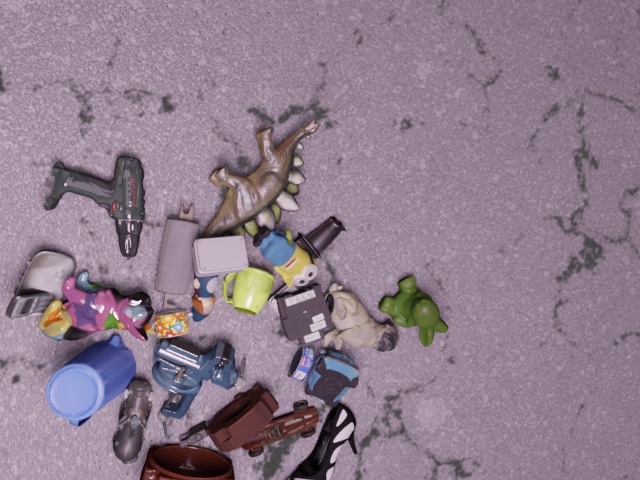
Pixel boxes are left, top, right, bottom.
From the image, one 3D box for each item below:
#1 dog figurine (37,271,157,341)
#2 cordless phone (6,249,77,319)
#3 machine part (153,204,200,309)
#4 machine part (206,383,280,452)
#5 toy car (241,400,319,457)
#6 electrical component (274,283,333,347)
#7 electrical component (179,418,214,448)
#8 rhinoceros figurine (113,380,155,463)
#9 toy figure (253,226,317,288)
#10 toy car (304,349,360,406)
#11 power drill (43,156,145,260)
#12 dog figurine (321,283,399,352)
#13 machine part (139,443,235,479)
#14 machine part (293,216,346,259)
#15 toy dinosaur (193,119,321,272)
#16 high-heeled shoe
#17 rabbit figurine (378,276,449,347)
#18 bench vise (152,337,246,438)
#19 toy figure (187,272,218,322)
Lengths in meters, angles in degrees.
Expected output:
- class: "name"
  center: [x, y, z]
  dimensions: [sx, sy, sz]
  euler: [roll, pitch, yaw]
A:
- class: "dog figurine"
  center: [-0.472, 0.174, 1.175]
  dimensions: [0.219, 0.108, 0.191]
  euler: [32, 89, 0]
- class: "cordless phone"
  center: [-0.598, 0.093, 1.128]
  dimensions: [0.089, 0.184, 0.146]
  euler: [25, 87, -8]
- class: "machine part"
  center: [-0.331, 0.037, 1.239]
  dimensions: [0.079, 0.079, 0.243]
  euler: [11, 90, -13]
- class: "machine part"
  center: [-0.179, 0.406, 1.233]
  dimensions: [0.179, 0.179, 0.056]
  euler: [-34, 98, -9]
- class: "toy car"
  center: [-0.100, 0.461, 1.315]
  dimensions: [0.202, 0.053, 0.089]
  euler: [-15, 91, -10]
- class: "electrical component"
  center: [-0.036, 0.178, 1.258]
  dimensions: [0.115, 0.058, 0.134]
  euler: [-16, 95, -9]
- class: "electrical component"
  center: [-0.286, 0.453, 1.266]
  dimensions: [0.094, 0.063, 0.021]
  euler: [-26, 97, -12]
- class: "rhinoceros figurine"
  center: [-0.424, 0.404, 1.212]
  dimensions: [0.073, 0.112, 0.190]
  euler: [14, 97, -10]
- class: "toy figure"
  center: [-0.076, 0.033, 1.250]
  dimensions: [0.082, 0.089, 0.180]
  euler: [-30, 122, 32]
- class: "toy car"
  center: [0.032, 0.323, 1.309]
  dimensions: [0.109, 0.103, 0.161]
  euler: [26, 125, -3]
- class: "power drill"
  center: [-0.497, -0.083, 1.199]
  dimensions: [0.207, 0.086, 0.232]
  euler: [10, 88, -9]
- class: "dog figurine"
  center: [0.107, 0.195, 1.340]
  dimensions: [0.190, 0.121, 0.172]
  euler: [1, 95, -26]
- class: "machine part"
  center: [-0.295, 0.530, 1.196]
  dimensions: [0.201, 0.201, 0.087]
  euler: [15, 86, -12]
- class: "machine part"
  center: [-0.003, -0.004, 1.331]
  dimensions: [0.139, 0.039, 0.084]
  euler: [-37, 93, -8]
- class: "toy dinosaur"
  center: [-0.164, -0.102, 1.261]
  dimensions: [0.471, 0.105, 0.198]
  euler: [-43, 104, 3]
- class: "high-heeled shoe"
  center: [-0.012, 0.514, 1.318]
  dimensions: [0.249, 0.086, 0.145]
  euler: [-26, 100, -19]
- class: "rabbit figurine"
  center: [0.238, 0.184, 1.320]
  dimensions: [0.121, 0.170, 0.159]
  euler: [-36, 98, -9]
- class: "bench vise"
  center: [-0.296, 0.330, 1.238]
  dimensions: [0.223, 0.129, 0.240]
  euler: [23, 109, -24]
- class: "toy figure"
  center: [-0.270, 0.122, 1.244]
  dimensions: [0.064, 0.058, 0.154]
  euler: [-1, 108, -32]
